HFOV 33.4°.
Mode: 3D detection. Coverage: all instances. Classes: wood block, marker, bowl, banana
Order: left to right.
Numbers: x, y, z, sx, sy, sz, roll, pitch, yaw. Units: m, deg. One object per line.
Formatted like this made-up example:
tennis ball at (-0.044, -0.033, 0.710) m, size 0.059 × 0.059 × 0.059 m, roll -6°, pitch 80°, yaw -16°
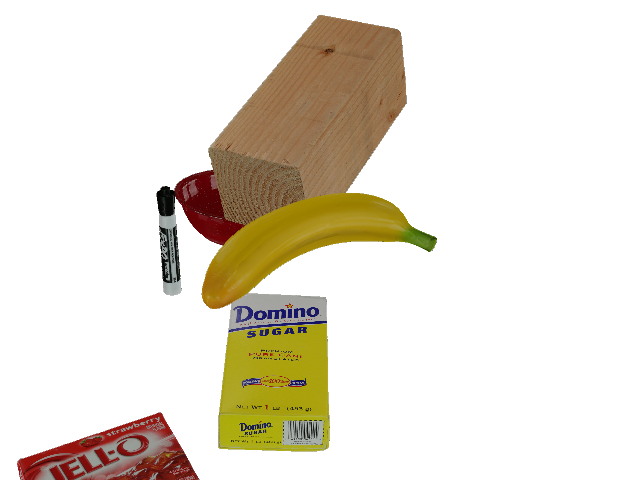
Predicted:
marker at (-0.156, 0.000, 1.094) m, size 0.020 × 0.121 × 0.020 m, roll 0°, pitch 29°, yaw 0°
bowl at (-0.101, -0.035, 1.318) m, size 0.162 × 0.055 × 0.162 m, roll 5°, pitch 25°, yaw -2°
banana at (-0.009, -0.001, 0.764) m, size 0.197 × 0.037 × 0.070 m, roll -16°, pitch 37°, yaw -31°
wood block at (-0.005, -0.106, 0.968) m, size 0.091 × 0.090 × 0.205 m, roll 16°, pitch 50°, yaw 23°

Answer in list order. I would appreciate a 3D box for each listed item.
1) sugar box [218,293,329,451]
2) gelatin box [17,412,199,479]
sugar box at (-0.039, 0.112, 0.949) m, size 0.093 × 0.048 × 0.176 m, roll 2°, pitch 34°, yaw -3°
gelatin box at (-0.118, 0.138, 0.599) m, size 0.089 × 0.030 × 0.073 m, roll -16°, pitch 28°, yaw -20°
